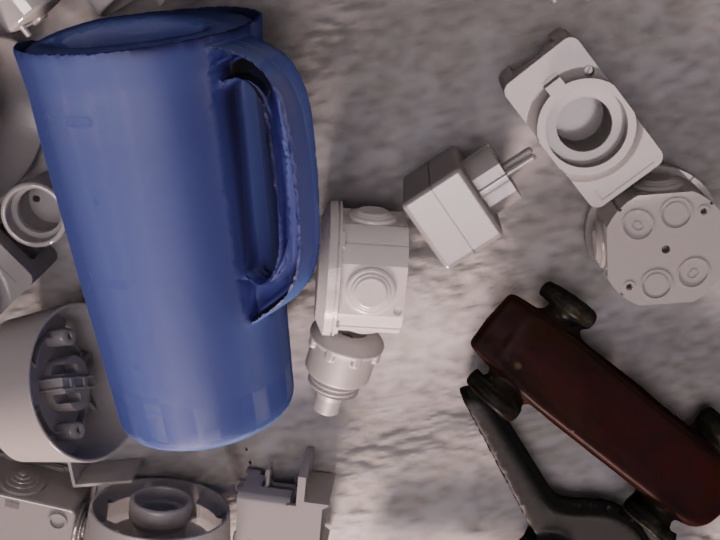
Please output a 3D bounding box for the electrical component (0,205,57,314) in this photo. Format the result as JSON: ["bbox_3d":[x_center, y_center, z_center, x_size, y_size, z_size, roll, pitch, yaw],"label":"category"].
[{"bbox_3d":[-0.243,0.010,0.669,0.089,0.055,0.050,-40,102,14],"label":"electrical component"}]

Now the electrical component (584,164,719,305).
[{"bbox_3d":[0.177,-0.020,0.639,0.080,0.051,0.080,1,109,3],"label":"electrical component"}]

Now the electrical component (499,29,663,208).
[{"bbox_3d":[0.126,-0.087,0.617,0.050,0.055,0.089,-37,103,14],"label":"electrical component"}]

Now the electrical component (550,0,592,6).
[{"bbox_3d":[0.115,-0.183,0.587,0.138,0.052,0.073,-3,109,4],"label":"electrical component"}]

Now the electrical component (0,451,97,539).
[{"bbox_3d":[-0.232,0.177,0.729,0.100,0.048,0.099,13,109,-2],"label":"electrical component"}]

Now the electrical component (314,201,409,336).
[{"bbox_3d":[0.000,0.000,0.641,0.051,0.080,0.080,4,109,-4],"label":"electrical component"}]

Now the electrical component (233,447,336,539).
[{"bbox_3d":[-0.051,0.162,0.719,0.064,0.042,0.081,7,108,4],"label":"electrical component"}]

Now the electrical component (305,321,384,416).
[{"bbox_3d":[-0.014,0.063,0.682,0.048,0.048,0.062,16,115,-2],"label":"electrical component"}]

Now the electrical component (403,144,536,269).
[{"bbox_3d":[0.069,-0.048,0.628,0.077,0.065,0.047,-33,104,12],"label":"electrical component"}]

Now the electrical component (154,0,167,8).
[{"bbox_3d":[-0.092,-0.194,0.570,0.064,0.099,0.099,43,106,-5],"label":"electrical component"}]

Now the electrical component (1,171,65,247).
[{"bbox_3d":[-0.191,-0.039,0.655,0.040,0.046,0.040,1,109,3],"label":"electrical component"}]

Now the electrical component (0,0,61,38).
[{"bbox_3d":[-0.205,-0.171,0.614,0.040,0.040,0.078,-34,104,13],"label":"electrical component"}]

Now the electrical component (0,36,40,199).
[{"bbox_3d":[-0.231,-0.087,0.616,0.064,0.099,0.099,9,109,6],"label":"electrical component"}]

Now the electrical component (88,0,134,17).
[{"bbox_3d":[-0.145,-0.174,0.611,0.040,0.040,0.046,-34,99,13],"label":"electrical component"}]

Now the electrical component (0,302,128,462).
[{"bbox_3d":[-0.187,0.071,0.668,0.064,0.099,0.099,-8,108,12],"label":"electrical component"}]

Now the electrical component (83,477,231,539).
[{"bbox_3d":[-0.132,0.177,0.701,0.099,0.099,0.064,7,103,1],"label":"electrical component"}]
